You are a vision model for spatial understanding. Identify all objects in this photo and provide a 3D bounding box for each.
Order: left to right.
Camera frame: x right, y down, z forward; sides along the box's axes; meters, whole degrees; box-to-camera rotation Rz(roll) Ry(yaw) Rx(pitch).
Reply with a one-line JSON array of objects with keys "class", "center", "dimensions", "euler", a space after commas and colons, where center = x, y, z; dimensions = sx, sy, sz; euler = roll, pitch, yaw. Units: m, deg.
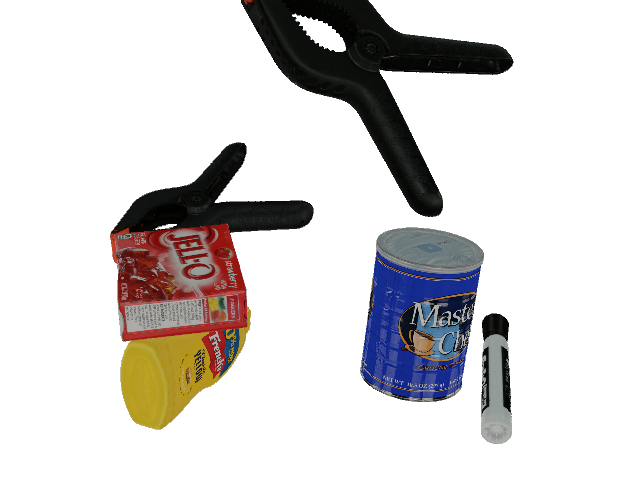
[{"class": "gelatin box", "center": [-0.085, 0.022, 0.642], "dimensions": [0.073, 0.030, 0.089], "euler": [-5, 28, -9]}, {"class": "mustard bottle", "center": [-0.128, 0.111, 1.104], "dimensions": [0.058, 0.096, 0.191], "euler": [10, 24, 25]}, {"class": "clamp", "center": [-0.105, -0.031, 0.918], "dimensions": [0.171, 0.039, 0.120], "euler": [-16, 39, -22]}, {"class": "clamp", "center": [0.031, -0.120, 0.767], "dimensions": [0.210, 0.164, 0.036], "euler": [27, -31, -10]}, {"class": "coffee can", "center": [0.097, 0.070, 1.035], "dimensions": [0.103, 0.140, 0.103], "euler": [5, 21, -2]}, {"class": "marker", "center": [0.115, 0.086, 0.698], "dimensions": [0.020, 0.020, 0.121], "euler": [0, 31, 9]}]
